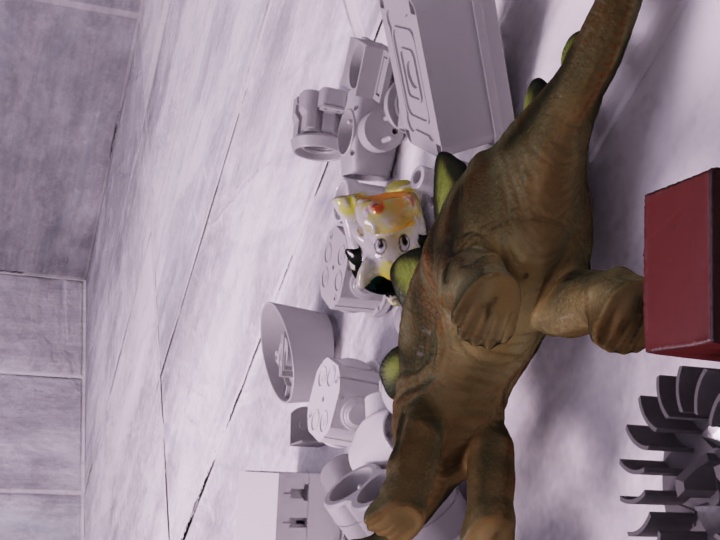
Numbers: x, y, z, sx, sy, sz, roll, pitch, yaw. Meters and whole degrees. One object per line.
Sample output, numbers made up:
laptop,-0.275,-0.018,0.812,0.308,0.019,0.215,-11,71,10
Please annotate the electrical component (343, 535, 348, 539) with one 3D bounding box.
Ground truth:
electrical component,0.006,0.225,0.865,0.043,0.043,0.081,-126,46,-62

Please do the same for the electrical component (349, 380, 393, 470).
electrical component,0.023,0.120,0.849,0.077,0.043,0.079,129,143,-57

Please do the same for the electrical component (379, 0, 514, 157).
electrical component,0.061,-0.142,0.747,0.078,0.057,0.113,-136,31,-66

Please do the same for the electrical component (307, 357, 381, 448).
electrical component,-0.009,0.114,0.918,0.080,0.051,0.080,-167,90,-70

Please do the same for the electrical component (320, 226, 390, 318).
electrical component,0.000,0.000,0.937,0.080,0.051,0.080,-174,90,-71

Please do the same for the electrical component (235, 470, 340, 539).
electrical component,-0.073,0.243,1.051,0.150,0.062,0.089,155,119,-67

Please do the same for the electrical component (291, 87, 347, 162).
electrical component,-0.039,-0.144,1.082,0.078,0.058,0.057,157,120,-67

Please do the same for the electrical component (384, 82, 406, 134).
electrical component,0.050,-0.131,0.849,0.055,0.048,0.066,6,90,63

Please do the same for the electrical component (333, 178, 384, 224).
electrical component,0.004,-0.059,0.951,0.040,0.046,0.040,-174,90,-70

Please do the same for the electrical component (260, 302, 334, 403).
electrical component,-0.065,0.084,1.073,0.099,0.064,0.099,-174,90,-70

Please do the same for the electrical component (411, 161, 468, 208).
electrical component,0.065,-0.056,0.750,0.048,0.062,0.048,-38,43,49

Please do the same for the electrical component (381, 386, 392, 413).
electrical component,0.051,0.092,0.780,0.077,0.043,0.079,124,147,-53

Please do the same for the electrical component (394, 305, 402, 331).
electrical component,0.053,0.031,0.800,0.046,0.040,0.040,-50,38,49

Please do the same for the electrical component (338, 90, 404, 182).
electrical component,0.014,-0.120,0.946,0.079,0.044,0.077,176,99,-70

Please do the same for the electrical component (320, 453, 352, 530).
electrical component,-0.006,0.189,0.909,0.055,0.045,0.045,-115,36,-55

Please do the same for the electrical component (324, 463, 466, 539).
electrical component,0.034,0.185,0.783,0.073,0.052,0.138,56,151,-10

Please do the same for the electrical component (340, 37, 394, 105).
electrical component,0.023,-0.167,0.905,0.081,0.064,0.042,-126,45,-63
